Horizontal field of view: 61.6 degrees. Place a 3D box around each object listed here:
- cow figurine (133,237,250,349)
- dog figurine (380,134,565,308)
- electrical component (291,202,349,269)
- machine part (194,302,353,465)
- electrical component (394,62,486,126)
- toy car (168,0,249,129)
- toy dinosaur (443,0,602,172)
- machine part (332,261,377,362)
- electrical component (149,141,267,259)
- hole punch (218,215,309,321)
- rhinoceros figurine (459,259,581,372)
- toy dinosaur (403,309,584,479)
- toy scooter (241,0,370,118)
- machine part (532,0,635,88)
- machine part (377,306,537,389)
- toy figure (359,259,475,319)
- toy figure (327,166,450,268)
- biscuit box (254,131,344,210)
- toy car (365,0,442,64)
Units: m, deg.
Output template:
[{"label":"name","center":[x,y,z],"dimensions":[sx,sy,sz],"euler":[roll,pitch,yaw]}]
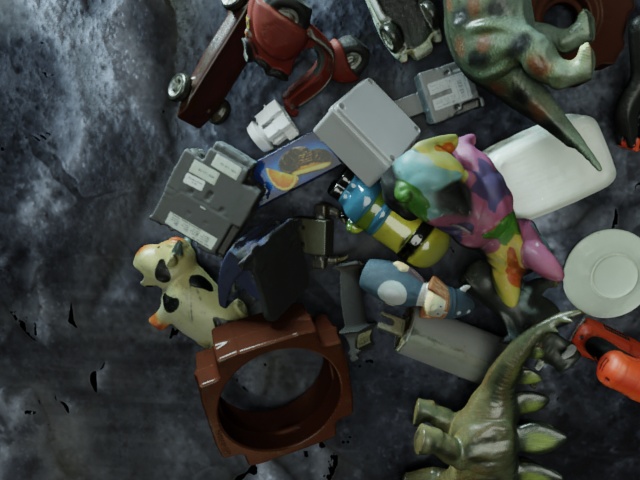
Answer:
[{"label":"cow figurine","center":[-0.185,0.076,0.778],"dimensions":[0.195,0.085,0.127],"euler":[38,102,-4]},{"label":"dog figurine","center":[0.193,-0.019,0.660],"dimensions":[0.108,0.191,0.219],"euler":[-45,71,38]},{"label":"electrical component","center":[-0.002,-0.004,0.777],"dimensions":[0.078,0.045,0.102],"euler":[0,98,32]},{"label":"machine part","center":[-0.063,0.200,0.755],"dimensions":[0.201,0.087,0.201],"euler":[-16,119,-11]},{"label":"electrical component","center":[0.155,-0.195,0.732],"dimensions":[0.119,0.048,0.074],"euler":[-15,98,4]},{"label":"toy car","center":[-0.129,-0.245,0.722],"dimensions":[0.053,0.089,0.202],"euler":[43,104,34]},{"label":"toy dinosaur","center":[0.211,-0.270,0.633],"dimensions":[0.192,0.131,0.404],"euler":[-6,91,36]},{"label":"machine part","center":[0.052,0.099,0.779],"dimensions":[0.039,0.084,0.138],"euler":[-8,90,31]},{"label":"electrical component","center":[-0.139,-0.058,0.705],"dimensions":[0.115,0.058,0.134],"euler":[32,101,-5]},{"label":"hole punch","center":[-0.083,0.034,0.732],"dimensions":[0.092,0.142,0.115],"euler":[8,120,32]},{"label":"rhinoceros figurine","center":[0.278,0.095,0.734],"dimensions":[0.190,0.112,0.073],"euler":[45,140,1]},{"label":"toy dinosaur","center":[0.226,0.282,0.746],"dimensions":[0.199,0.105,0.470],"euler":[8,120,4]},{"label":"toy scooter","center":[-0.033,-0.237,0.707],"dimensions":[0.183,0.075,0.135],"euler":[24,119,-34]},{"label":"machine part","center":[0.316,-0.287,0.703],"dimensions":[0.179,0.056,0.179],"euler":[0,99,2]},{"label":"machine part","center":[0.199,0.154,0.774],"dimensions":[0.243,0.079,0.079],"euler":[20,100,0]},{"label":"toy figure","center":[0.132,0.072,0.731],"dimensions":[0.155,0.064,0.058],"euler":[20,59,15]},{"label":"toy figure","center":[0.094,-0.029,0.741],"dimensions":[0.180,0.089,0.082],"euler":[33,138,-7]},{"label":"biscuit box","center":[-0.067,-0.088,0.755],"dimensions":[0.203,0.059,0.062],"euler":[-27,98,8]},{"label":"toy car","center":[0.090,-0.331,0.709],"dimensions":[0.073,0.056,0.201],"euler":[-31,98,1]}]
